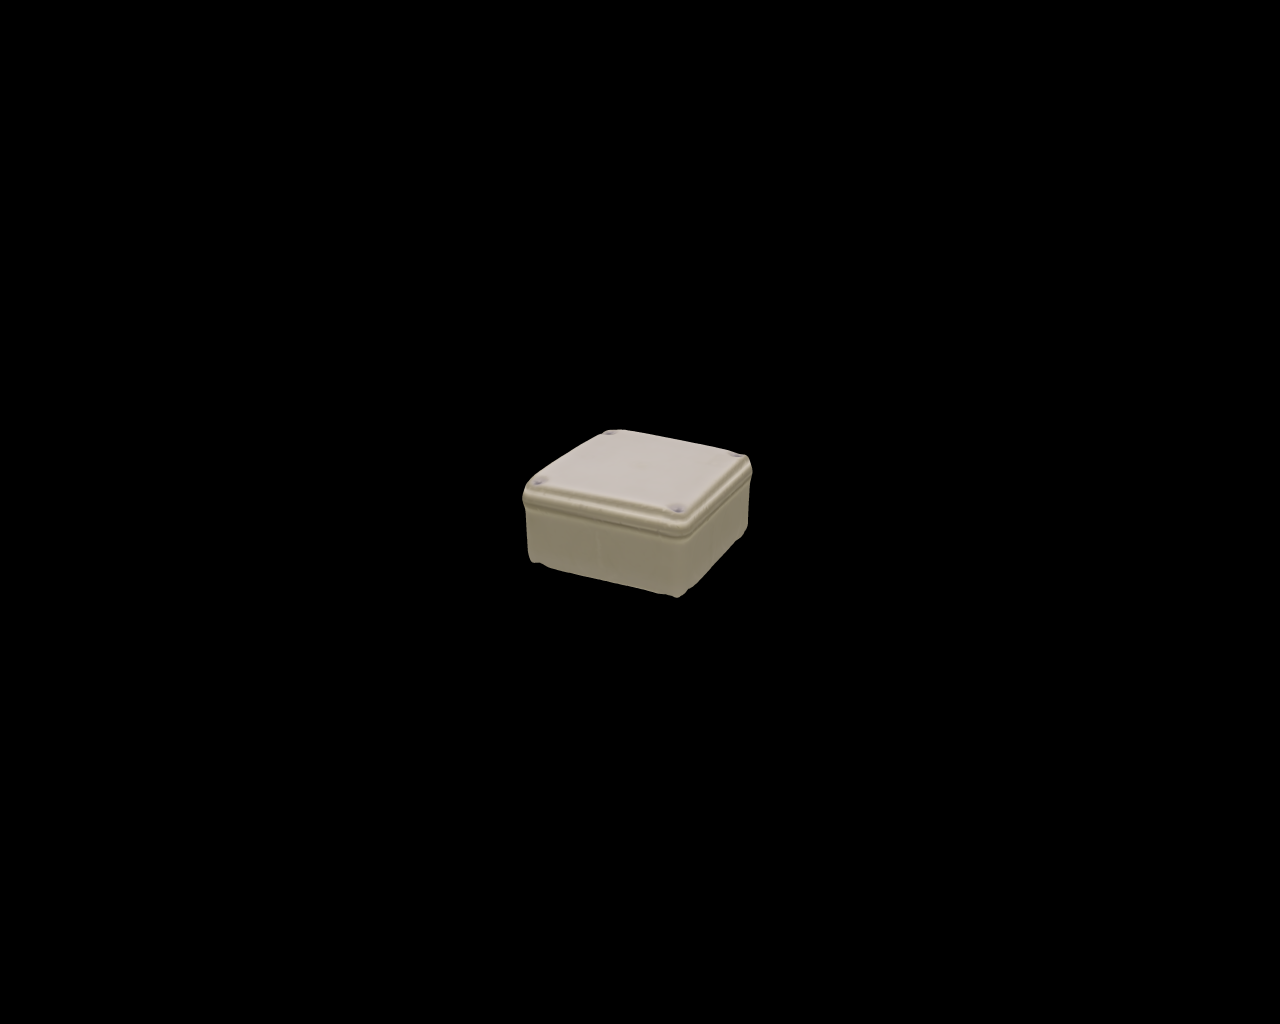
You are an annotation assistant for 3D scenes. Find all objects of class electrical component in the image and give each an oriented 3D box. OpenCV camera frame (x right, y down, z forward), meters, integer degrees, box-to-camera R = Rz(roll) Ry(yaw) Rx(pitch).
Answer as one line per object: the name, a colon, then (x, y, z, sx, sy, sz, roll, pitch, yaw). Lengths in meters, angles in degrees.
electrical component: (0.001, -0.003, 0.650, 0.109, 0.056, 0.109, 12, 28, 25)
